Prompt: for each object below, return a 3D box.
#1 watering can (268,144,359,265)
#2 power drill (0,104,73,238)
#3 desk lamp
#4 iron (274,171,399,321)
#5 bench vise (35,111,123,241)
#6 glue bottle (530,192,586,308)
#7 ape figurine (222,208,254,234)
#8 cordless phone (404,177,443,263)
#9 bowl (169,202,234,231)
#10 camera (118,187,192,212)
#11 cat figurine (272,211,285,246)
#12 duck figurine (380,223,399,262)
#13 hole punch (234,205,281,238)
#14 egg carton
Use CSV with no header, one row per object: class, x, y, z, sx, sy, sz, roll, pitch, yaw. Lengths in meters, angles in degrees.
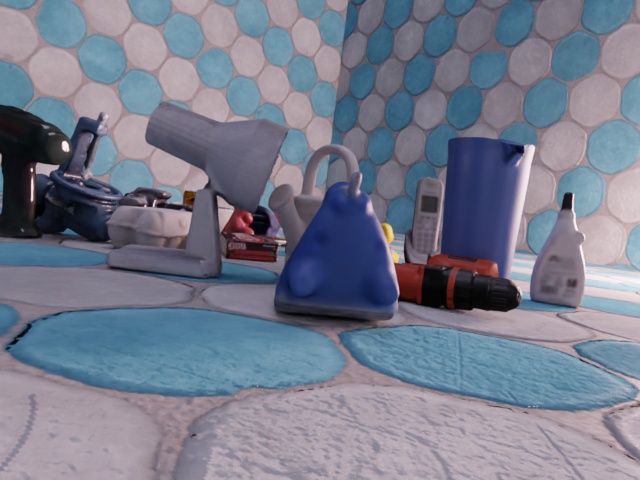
watering can,0.005,-0.037,0.792,0.100,0.194,0.173,8,4,22
power drill,-0.496,-0.113,0.917,0.228,0.208,0.076,9,4,26
desk lamp,-0.151,-0.062,0.735,0.203,0.213,0.118,7,4,-5
iron,0.015,0.001,0.618,0.118,0.141,0.258,7,4,-6
bench vise,-0.434,-0.115,0.984,0.207,0.220,0.121,7,4,3
glue bottle,0.371,0.013,0.877,0.078,0.173,0.037,8,4,17
ape figurine,-0.161,-0.029,1.170,0.076,0.092,0.078,7,4,0
cordless phone,0.239,-0.023,1.096,0.147,0.185,0.094,7,4,-6
bowl,-0.270,-0.044,1.342,0.167,0.075,0.167,7,3,0
camera,-0.309,-0.046,1.088,0.136,0.101,0.143,8,4,14
cat figurine,-0.051,-0.040,1.364,0.127,0.118,0.067,8,4,16
duck figurine,0.130,0.007,1.206,0.077,0.086,0.104,7,4,-5
hole punch,-0.161,-0.046,1.453,0.108,0.091,0.101,9,4,24
egg carton,-0.271,-0.017,0.945,0.107,0.069,0.151,8,4,16
